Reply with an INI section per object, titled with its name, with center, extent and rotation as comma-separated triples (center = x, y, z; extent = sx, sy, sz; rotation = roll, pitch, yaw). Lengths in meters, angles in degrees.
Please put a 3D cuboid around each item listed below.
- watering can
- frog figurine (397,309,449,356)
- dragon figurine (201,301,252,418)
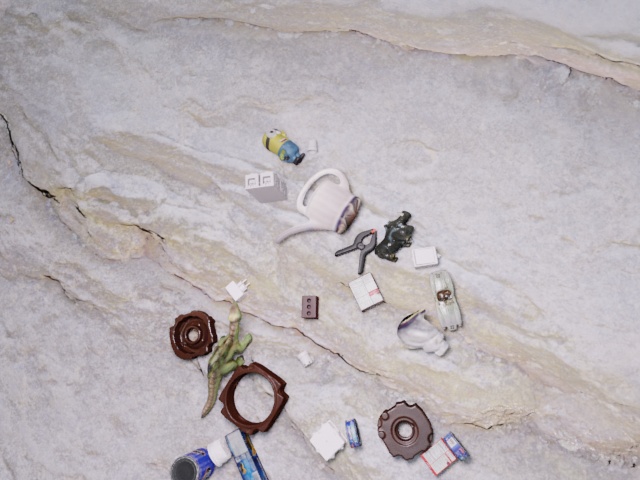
[watering can]
center = 0.006, -0.093, 1.850
extent = 0.226, 0.103, 0.349
rotation = 30, 83, 16
[frog figurine]
center = 0.332, 0.318, 1.676
extent = 0.135, 0.124, 0.160
rotation = -40, 79, 34
[dragon figurine]
center = -0.339, 0.408, 1.722
extent = 0.122, 0.240, 0.414
rotation = 17, 78, 10
